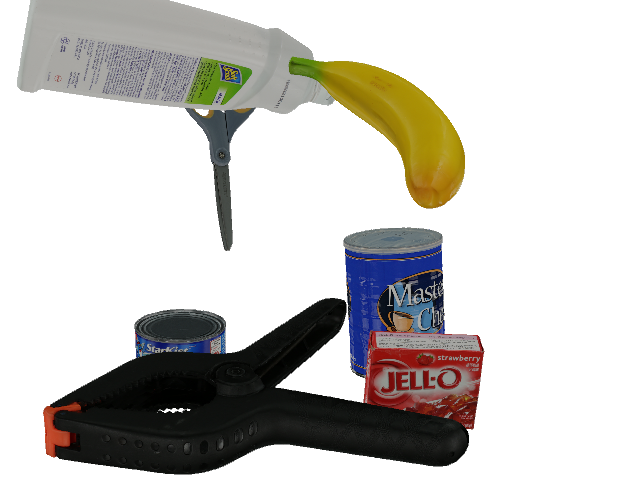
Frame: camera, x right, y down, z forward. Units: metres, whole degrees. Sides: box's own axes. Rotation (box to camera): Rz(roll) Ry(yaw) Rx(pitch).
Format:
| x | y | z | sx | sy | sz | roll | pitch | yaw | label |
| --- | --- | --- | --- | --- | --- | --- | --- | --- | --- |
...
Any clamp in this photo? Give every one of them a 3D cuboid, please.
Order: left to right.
| x | y | z | sx | sy | sz | roll | pitch | yaw | label |
| --- | --- | --- | --- | --- | --- | --- | --- | --- | --- |
| -0.045 | 0.082 | 0.586 | 0.209 | 0.036 | 0.165 | -4 | 24 | -16 | clamp |

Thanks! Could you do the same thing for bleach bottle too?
| x | y | z | sx | sy | sz | roll | pitch | yaw | label |
| --- | --- | --- | --- | --- | --- | --- | --- | --- | --- |
| -0.110 | -0.144 | 0.862 | 0.250 | 0.068 | 0.103 | 10 | -31 | -16 | bleach bottle |

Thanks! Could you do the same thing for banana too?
| x | y | z | sx | sy | sz | roll | pitch | yaw | label |
| --- | --- | --- | --- | --- | --- | --- | --- | --- | --- |
| 0.047 | -0.070 | 0.666 | 0.069 | 0.037 | 0.198 | -13 | 33 | -21 | banana |

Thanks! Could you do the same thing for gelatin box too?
| x | y | z | sx | sy | sz | roll | pitch | yaw | label |
| --- | --- | --- | --- | --- | --- | --- | --- | --- | --- |
| 0.080 | 0.110 | 0.840 | 0.089 | 0.073 | 0.030 | 2 | 25 | -2 | gelatin box |

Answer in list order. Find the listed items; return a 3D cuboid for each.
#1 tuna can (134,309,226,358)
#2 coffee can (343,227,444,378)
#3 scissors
| x | y | z | sx | sy | sz | roll | pitch | yaw | label |
| --- | --- | --- | --- | --- | --- | --- | --- | --- | --- |
| -0.132 | 0.094 | 1.004 | 0.086 | 0.034 | 0.086 | 1 | 15 | 0 | tuna can |
| 0.079 | 0.065 | 1.117 | 0.103 | 0.140 | 0.103 | -3 | 12 | 0 | coffee can |
| -0.087 | -0.098 | 1.092 | 0.096 | 0.202 | 0.016 | -19 | -2 | -23 | scissors |
